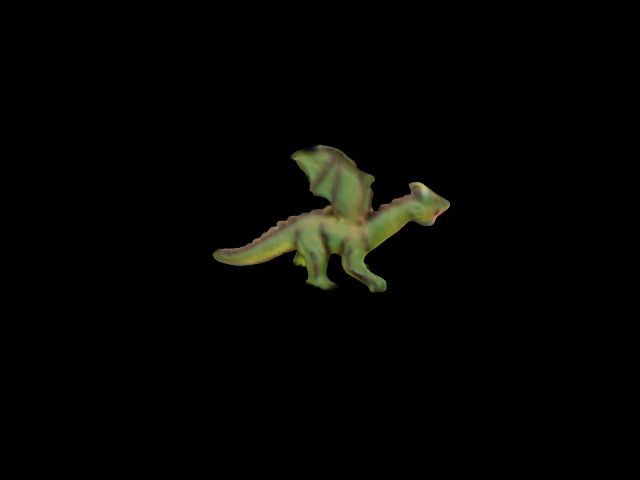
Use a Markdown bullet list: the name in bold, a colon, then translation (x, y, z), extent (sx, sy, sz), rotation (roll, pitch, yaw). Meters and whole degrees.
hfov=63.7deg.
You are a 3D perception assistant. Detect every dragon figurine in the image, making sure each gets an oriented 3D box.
- **dragon figurine**: translation (0.003, -0.043, 0.850), extent (0.410, 0.238, 0.124), rotation (4, 25, 9)
